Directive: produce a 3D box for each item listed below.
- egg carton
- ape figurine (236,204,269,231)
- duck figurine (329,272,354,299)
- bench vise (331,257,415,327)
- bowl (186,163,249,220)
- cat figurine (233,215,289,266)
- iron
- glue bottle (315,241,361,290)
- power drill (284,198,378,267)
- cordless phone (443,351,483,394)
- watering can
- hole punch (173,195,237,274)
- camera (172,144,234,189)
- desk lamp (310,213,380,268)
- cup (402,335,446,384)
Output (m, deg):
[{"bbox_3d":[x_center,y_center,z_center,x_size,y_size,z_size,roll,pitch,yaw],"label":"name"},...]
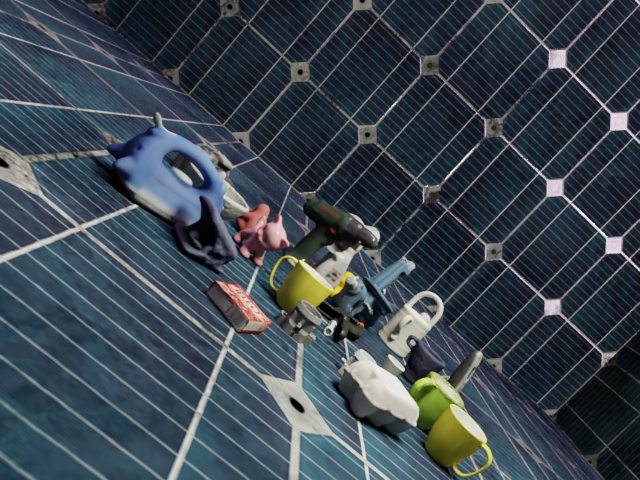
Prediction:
[{"bbox_3d":[0.102,0.270,0.984,0.151,0.069,0.107,37,9,-38],"label":"egg carton"},{"bbox_3d":[-0.156,-0.048,1.385,0.078,0.092,0.076,40,7,-20],"label":"ape figurine"},{"bbox_3d":[0.063,0.128,1.548,0.104,0.086,0.078,47,8,31],"label":"duck figurine"},{"bbox_3d":[0.152,0.128,1.490,0.121,0.219,0.208,45,7,22],"label":"bench vise"},{"bbox_3d":[-0.243,-0.097,1.273,0.167,0.074,0.167,42,7,-6],"label":"bowl"},{"bbox_3d":[-0.119,-0.009,1.246,0.067,0.117,0.127,37,8,-35],"label":"cat figurine"},{"bbox_3d":[-0.250,-0.111,1.047,0.259,0.141,0.118,37,9,-39],"label":"iron"},{"bbox_3d":[0.044,0.066,1.462,0.078,0.173,0.037,37,9,-38],"label":"glue bottle"},{"bbox_3d":[0.014,0.005,1.518,0.229,0.208,0.076,45,8,24],"label":"power drill"},{"bbox_3d":[0.318,0.333,1.317,0.094,0.185,0.148,45,8,23],"label":"cordless phone"},{"bbox_3d":[0.264,0.227,1.612,0.101,0.194,0.173,43,7,3],"label":"watering can"},{"bbox_3d":[-0.188,-0.013,1.003,0.101,0.091,0.108,37,9,-39],"label":"hole punch"},{"bbox_3d":[-0.271,-0.165,1.424,0.144,0.100,0.136,35,10,-48],"label":"camera"},{"bbox_3d":[0.071,0.032,1.652,0.117,0.213,0.204,46,8,28],"label":"desk lamp"},{"bbox_3d":[0.241,0.305,1.430,0.117,0.095,0.092,46,8,25],"label":"cup"}]
